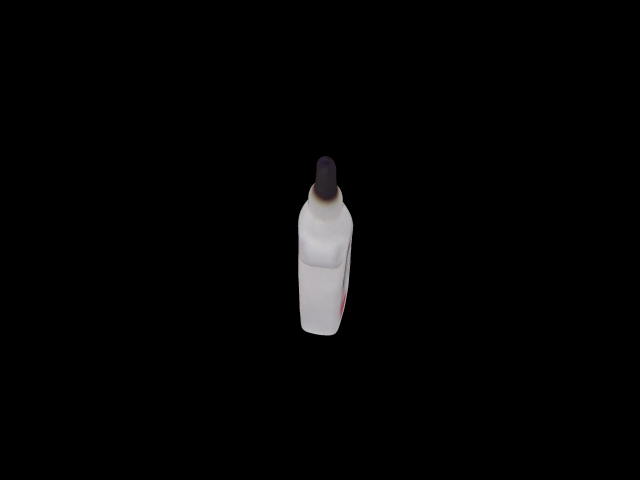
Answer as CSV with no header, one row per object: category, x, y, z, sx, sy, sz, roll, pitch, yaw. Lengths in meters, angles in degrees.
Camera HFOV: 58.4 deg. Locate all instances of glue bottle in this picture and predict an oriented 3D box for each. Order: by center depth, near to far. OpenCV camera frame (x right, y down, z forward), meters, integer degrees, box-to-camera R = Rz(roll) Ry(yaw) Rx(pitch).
glue bottle,0.004,0.001,0.400,0.037,0.173,0.078,5,59,4
